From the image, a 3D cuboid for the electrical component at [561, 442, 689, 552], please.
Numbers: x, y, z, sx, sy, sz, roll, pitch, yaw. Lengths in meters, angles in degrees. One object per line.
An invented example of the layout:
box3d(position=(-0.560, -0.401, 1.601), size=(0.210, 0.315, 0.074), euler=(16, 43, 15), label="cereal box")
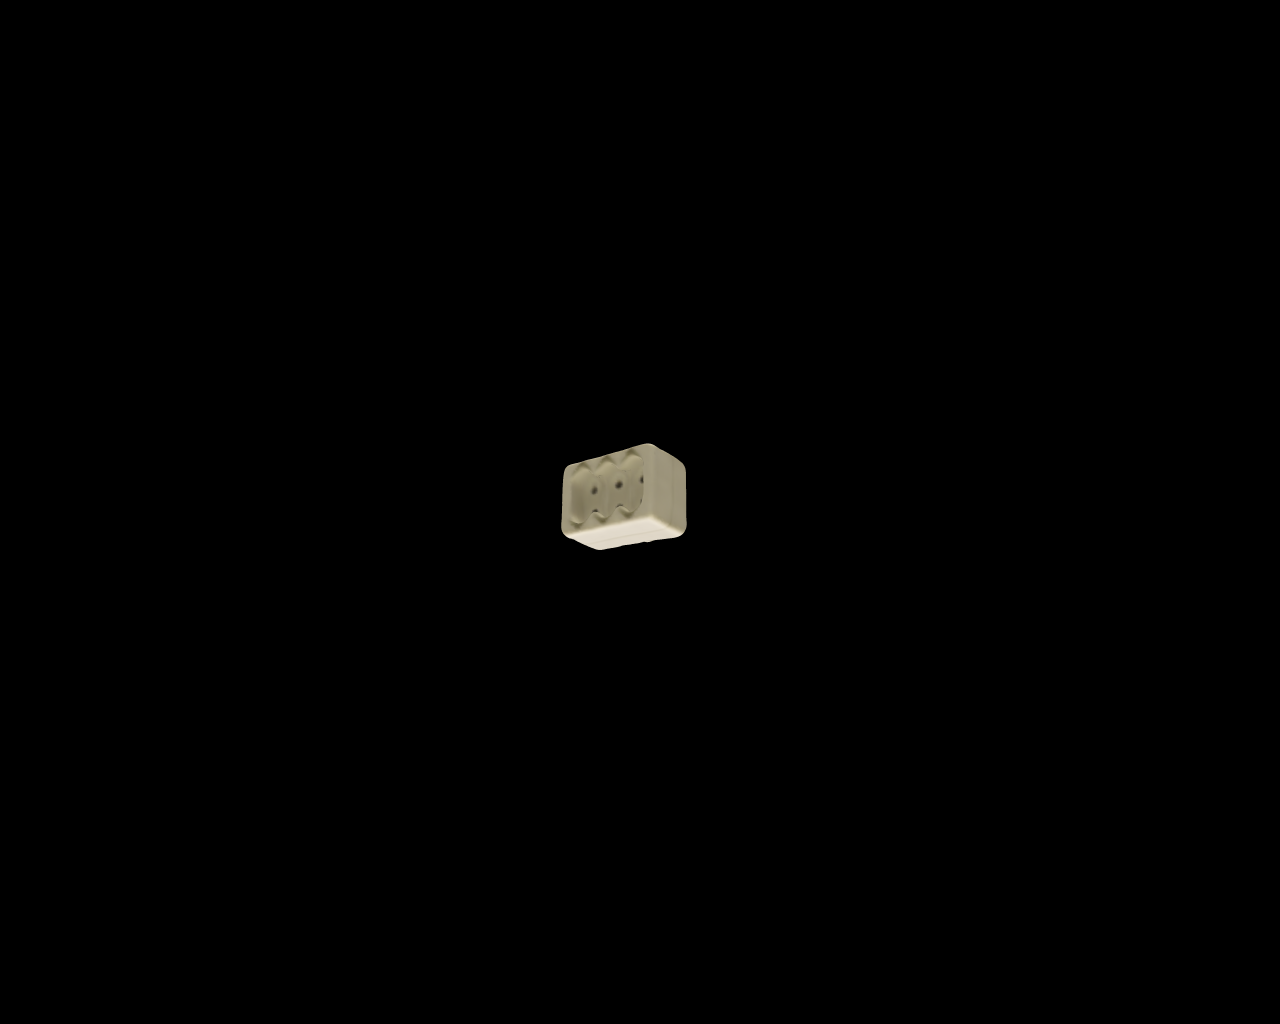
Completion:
box3d(position=(0.001, -0.003, 0.650), size=(0.065, 0.047, 0.076), euler=(-12, -23, 31), label="electrical component")
